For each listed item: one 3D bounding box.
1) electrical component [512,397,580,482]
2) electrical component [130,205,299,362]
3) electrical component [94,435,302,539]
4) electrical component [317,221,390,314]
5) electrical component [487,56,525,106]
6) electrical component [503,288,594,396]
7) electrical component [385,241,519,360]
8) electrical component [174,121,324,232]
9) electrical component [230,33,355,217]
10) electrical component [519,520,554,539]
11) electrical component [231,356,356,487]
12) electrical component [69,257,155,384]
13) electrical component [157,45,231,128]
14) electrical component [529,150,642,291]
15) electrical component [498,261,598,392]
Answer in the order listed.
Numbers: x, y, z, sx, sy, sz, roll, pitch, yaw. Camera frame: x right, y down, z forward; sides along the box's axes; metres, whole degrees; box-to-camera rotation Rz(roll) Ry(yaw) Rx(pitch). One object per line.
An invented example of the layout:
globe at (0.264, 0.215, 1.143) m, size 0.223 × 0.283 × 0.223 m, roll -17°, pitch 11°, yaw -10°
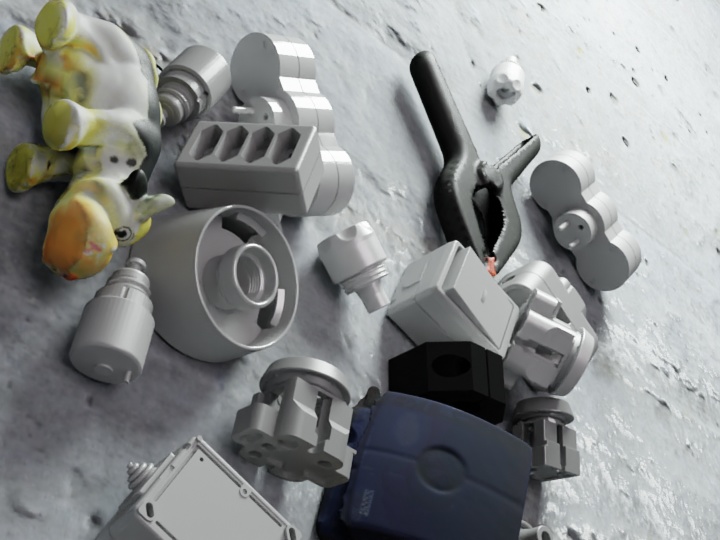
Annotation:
electrical component at (0.143, 0.131, 0.839) m, size 0.066 × 0.048 × 0.055 m, roll 23°, pitch 59°, yaw -37°
electrical component at (-0.087, 0.007, 0.667) m, size 0.099 × 0.064 × 0.099 m, roll 18°, pitch 66°, yaw -49°
electrical component at (-0.092, 0.139, 0.569) m, size 0.096 × 0.061 × 0.061 m, roll 45°, pitch 40°, yaw -6°
electrical component at (0.000, 0.000, 0.765) m, size 0.043 × 0.043 × 0.062 m, roll -26°, pitch 89°, yaw -51°
electrical component at (0.144, -0.187, 1.045) m, size 0.035 × 0.035 × 0.061 m, roll 42°, pitch 40°, yaw -22°
electrical component at (0.143, 0.062, 0.830) m, size 0.057 × 0.078 × 0.058 m, roll 27°, pitch 7°, yaw -1°
electrical component at (0.078, 0.035, 0.814) m, size 0.096 × 0.061 × 0.061 m, roll 46°, pitch 41°, yaw -17°
electrical component at (-0.068, -0.053, 0.706) m, size 0.075 × 0.083 × 0.047 m, roll 80°, pitch 20°, yaw -43°
electrical component at (-0.060, -0.102, 0.754) m, size 0.074 × 0.052 × 0.138 m, roll -6°, pitch 72°, yaw -49°
electrical component at (0.105, 0.192, 0.744) m, size 0.043 × 0.062 × 0.043 m, roll 25°, pitch 50°, yaw -35°
electrical component at (-0.037, 0.090, 0.657) m, size 0.078 × 0.058 × 0.057 m, roll 34°, pitch 48°, yaw -29°
electrical component at (-0.135, 0.027, 0.602) m, size 0.040 × 0.040 × 0.078 m, roll 34°, pitch 45°, yaw -29°
electrical component at (-0.116, -0.118, 0.712) m, size 0.040 × 0.040 × 0.078 m, roll 48°, pitch 40°, yaw -15°
electrical component at (0.205, -0.041, 1.007) m, size 0.074 × 0.052 × 0.138 m, roll -34°, pitch 93°, yaw -51°
electrical component at (0.152, 0.044, 0.895) m, size 0.095 × 0.054 × 0.059 m, roll 56°, pitch 39°, yaw -6°
